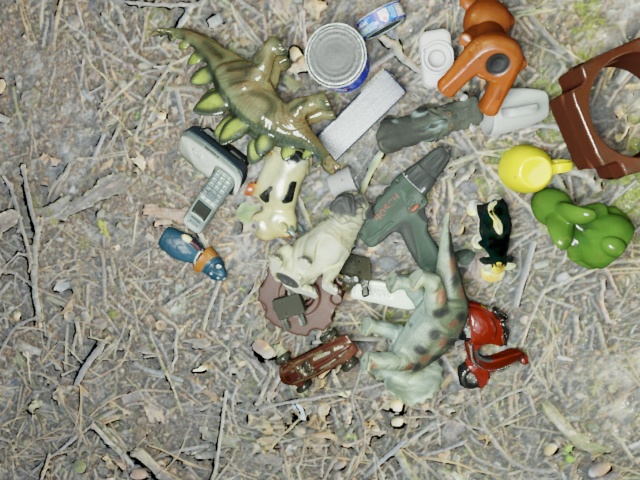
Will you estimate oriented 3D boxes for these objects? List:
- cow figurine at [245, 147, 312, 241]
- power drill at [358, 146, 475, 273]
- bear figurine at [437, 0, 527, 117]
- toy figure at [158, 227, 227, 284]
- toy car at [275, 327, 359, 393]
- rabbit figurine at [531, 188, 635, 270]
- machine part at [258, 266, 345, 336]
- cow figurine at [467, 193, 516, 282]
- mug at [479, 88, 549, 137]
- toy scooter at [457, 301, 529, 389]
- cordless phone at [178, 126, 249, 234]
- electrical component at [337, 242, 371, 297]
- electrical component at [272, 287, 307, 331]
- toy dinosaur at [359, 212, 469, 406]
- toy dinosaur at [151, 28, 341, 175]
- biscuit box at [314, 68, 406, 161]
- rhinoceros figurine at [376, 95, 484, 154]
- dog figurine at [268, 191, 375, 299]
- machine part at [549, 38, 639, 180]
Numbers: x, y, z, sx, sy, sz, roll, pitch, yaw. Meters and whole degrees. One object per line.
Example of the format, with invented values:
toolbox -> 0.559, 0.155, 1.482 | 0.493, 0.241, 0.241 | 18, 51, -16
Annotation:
cow figurine -> -0.074, -0.087, 1.034 | 0.127, 0.085, 0.194 | 26, 103, 8
power drill -> 0.200, -0.031, 1.007 | 0.232, 0.086, 0.207 | -38, 98, 15
bear figurine -> 0.267, -0.319, 0.899 | 0.120, 0.196, 0.132 | 19, 130, -14
toy figure -> -0.253, 0.029, 1.094 | 0.154, 0.064, 0.058 | 32, 67, -4
toy car -> -0.010, 0.246, 1.082 | 0.202, 0.053, 0.089 | -32, 91, 35
rabbit figurine -> 0.446, -0.024, 0.951 | 0.170, 0.159, 0.121 | 36, 115, 15
machine part -> -0.038, 0.106, 1.081 | 0.179, 0.056, 0.179 | 2, 102, 9
cow figurine -> 0.323, 0.004, 0.988 | 0.068, 0.098, 0.167 | -11, 100, 3
mug -> 0.344, -0.230, 0.936 | 0.107, 0.109, 0.080 | -11, 99, -3
toy scooter -> 0.331, 0.200, 1.040 | 0.135, 0.075, 0.183 | -7, 104, 9
cordless phone -> -0.235, -0.115, 1.050 | 0.146, 0.089, 0.184 | 38, 108, -1
electrical component -> 0.063, 0.054, 1.038 | 0.078, 0.102, 0.045 | 13, 145, -9
electrical component -> -0.062, 0.129, 1.050 | 0.063, 0.021, 0.094 | -17, 99, 14
toy dinosaur -> 0.195, 0.153, 0.982 | 0.192, 0.131, 0.404 | 20, 118, -23
toy dinosaur -> -0.130, -0.266, 0.962 | 0.198, 0.105, 0.472 | -41, 70, 0
biscuit box -> 0.065, -0.222, 0.995 | 0.202, 0.059, 0.063 | -42, 95, 13
rhinoceros figurine -> 0.192, -0.208, 0.955 | 0.190, 0.112, 0.073 | -13, 97, 18
dog figurine -> 0.001, -0.001, 1.002 | 0.173, 0.190, 0.121 | 0, 140, 41
machine part -> 0.509, -0.217, 0.898 | 0.201, 0.087, 0.201 | -25, 93, -5
